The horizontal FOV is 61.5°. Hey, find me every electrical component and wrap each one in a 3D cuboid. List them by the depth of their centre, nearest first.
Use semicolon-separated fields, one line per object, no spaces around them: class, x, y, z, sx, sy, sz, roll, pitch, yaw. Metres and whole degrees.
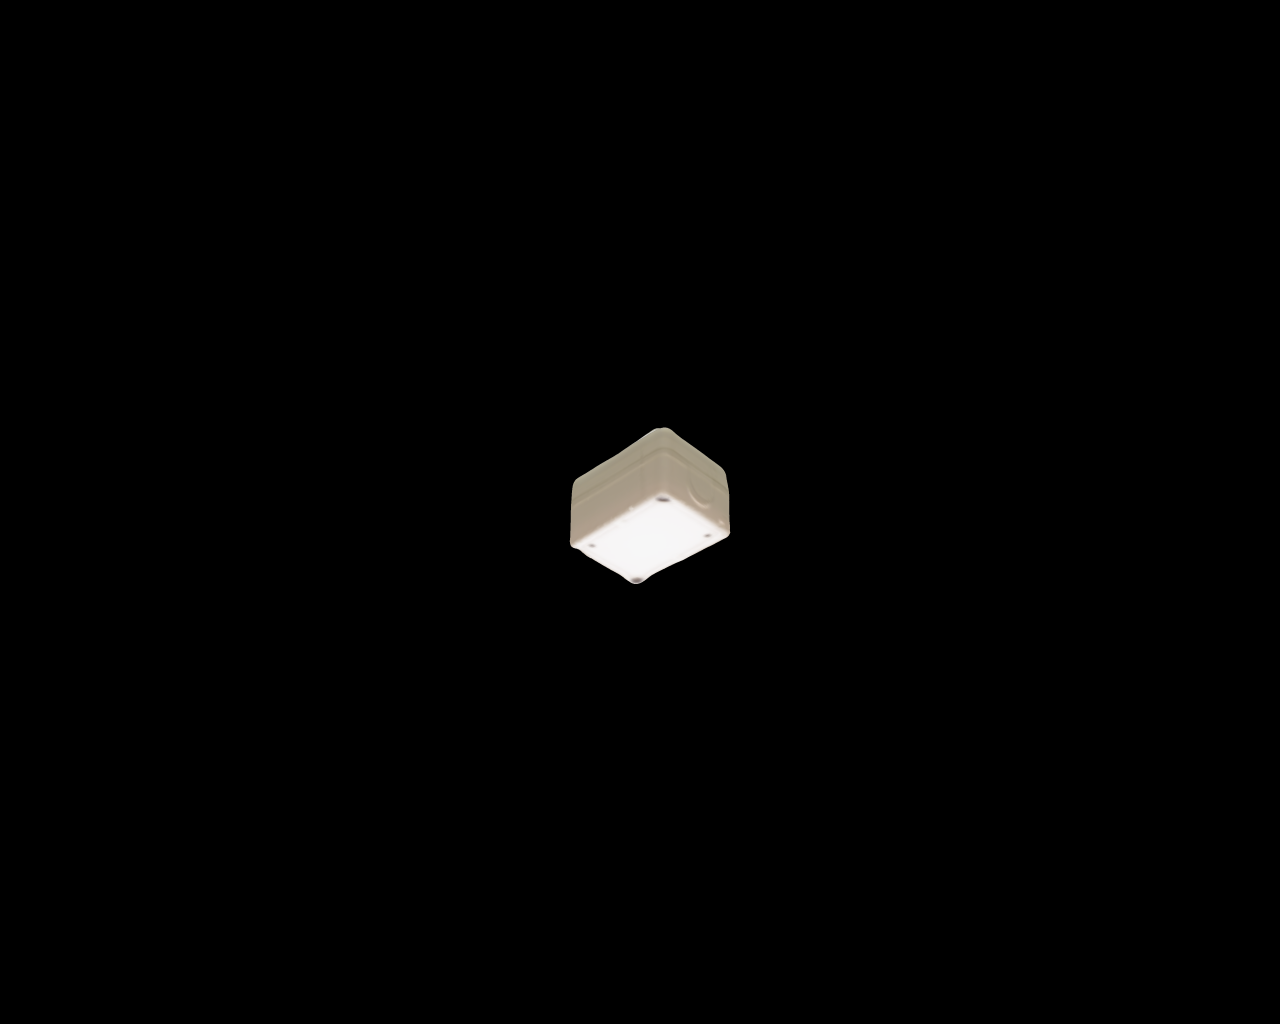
electrical component;0.001;-0.003;0.650;0.096;0.061;0.061;-29;-46;33
